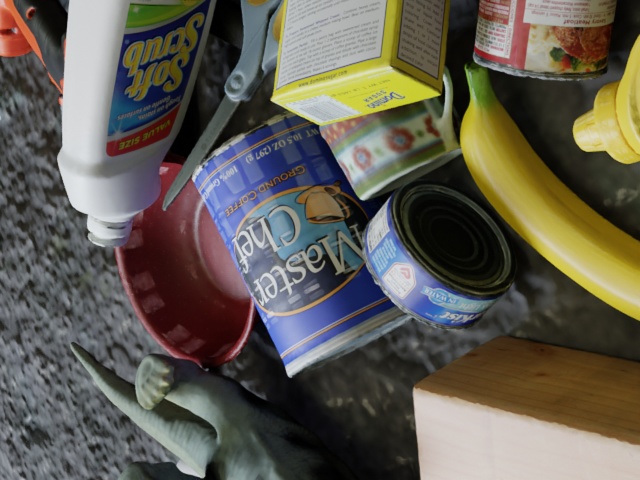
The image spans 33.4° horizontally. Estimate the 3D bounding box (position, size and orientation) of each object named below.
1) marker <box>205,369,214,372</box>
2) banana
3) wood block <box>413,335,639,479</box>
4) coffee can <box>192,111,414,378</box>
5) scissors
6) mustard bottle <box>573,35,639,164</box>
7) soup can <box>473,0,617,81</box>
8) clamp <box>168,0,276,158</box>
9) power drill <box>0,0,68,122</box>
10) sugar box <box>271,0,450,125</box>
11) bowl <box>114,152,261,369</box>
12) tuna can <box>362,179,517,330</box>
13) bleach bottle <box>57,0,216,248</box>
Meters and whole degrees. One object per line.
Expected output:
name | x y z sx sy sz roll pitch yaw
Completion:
marker | -0.094 0.111 0.861 0.020 0.020 0.121 17 116 41
banana | 0.136 -0.008 0.557 0.198 0.037 0.069 46 164 18
wood block | 0.158 0.120 0.554 0.207 0.090 0.091 8 111 44
coffee can | -0.004 0.001 0.668 0.103 0.102 0.140 -36 77 46
scissors | -0.054 -0.118 0.686 0.202 0.016 0.096 -42 60 20
mustard bottle | 0.195 -0.071 0.469 0.192 0.058 0.096 -16 98 47
soup can | 0.114 -0.136 0.523 0.069 0.068 0.102 23 119 39
clamp | -0.097 -0.168 0.751 0.165 0.036 0.210 -24 89 45
power drill | -0.208 -0.133 0.851 0.188 0.057 0.185 48 147 25
sugar box | 0.027 -0.156 0.569 0.094 0.048 0.176 -7 68 46
bowl | -0.083 0.010 0.787 0.162 0.055 0.162 18 117 41
tuna can | 0.069 0.007 0.607 0.086 0.085 0.034 53 133 18
bleach bottle | -0.118 -0.114 0.701 0.068 0.102 0.251 31 121 35
